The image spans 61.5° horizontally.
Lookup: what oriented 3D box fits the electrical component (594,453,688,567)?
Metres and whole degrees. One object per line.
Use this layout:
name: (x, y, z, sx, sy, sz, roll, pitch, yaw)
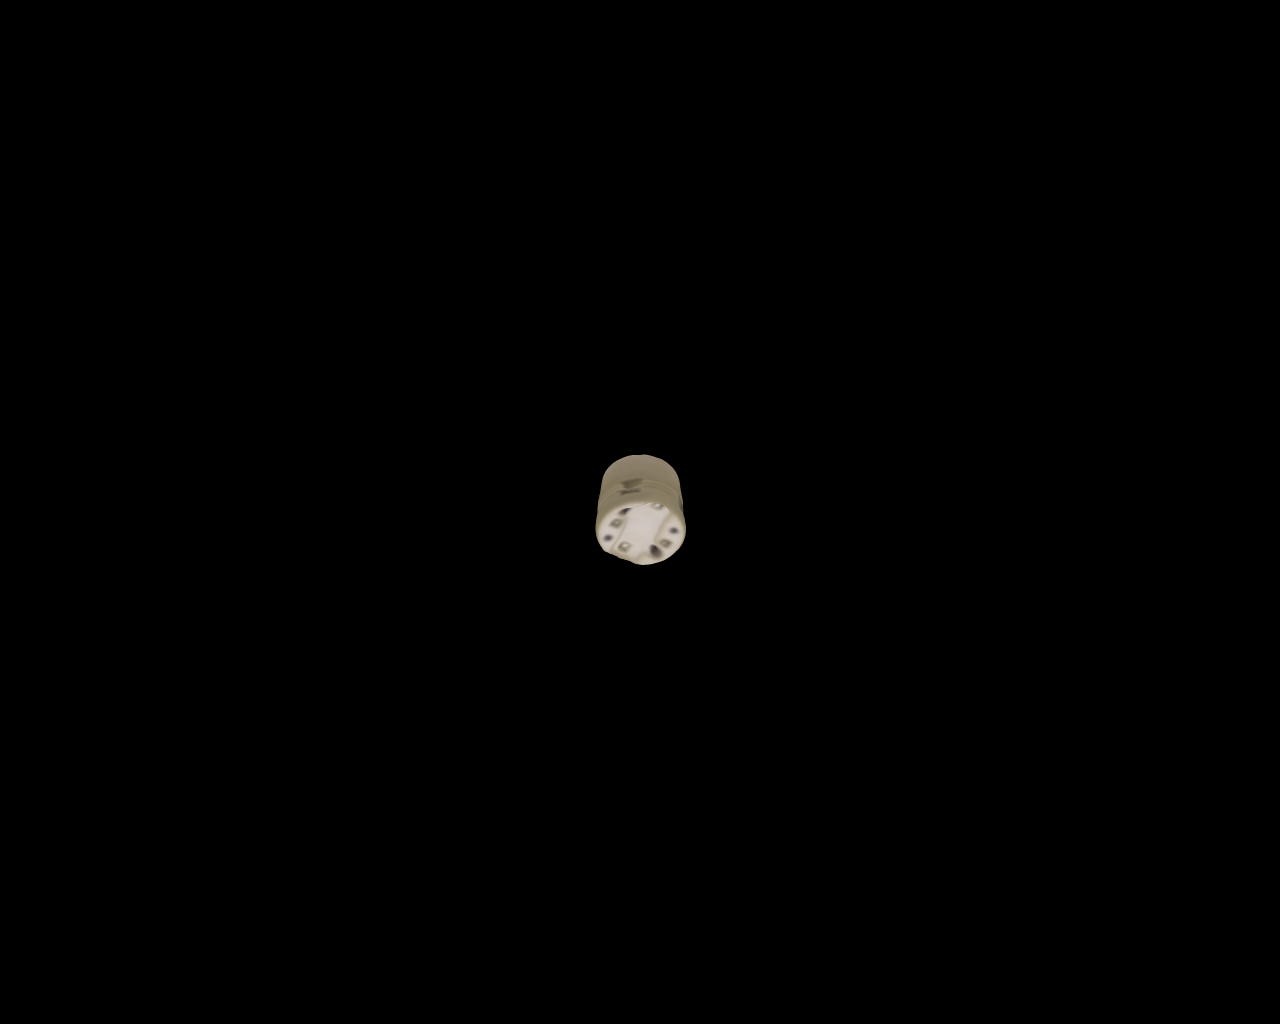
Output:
electrical component: (0.001, -0.003, 0.650, 0.055, 0.055, 0.047, 0, 44, 0)
